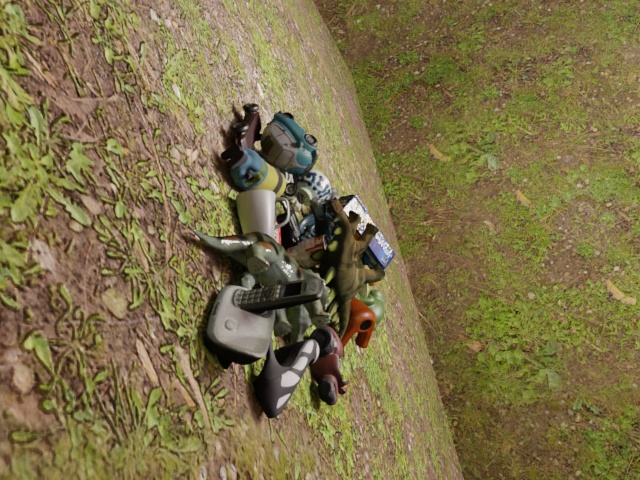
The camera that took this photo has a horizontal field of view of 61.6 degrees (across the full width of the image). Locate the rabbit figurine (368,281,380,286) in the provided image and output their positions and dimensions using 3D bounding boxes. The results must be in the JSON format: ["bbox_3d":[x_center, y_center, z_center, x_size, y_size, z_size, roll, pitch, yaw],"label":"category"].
[{"bbox_3d":[0.108,0.084,1.677,0.173,0.122,0.162,38,-17,-7],"label":"rabbit figurine"}]

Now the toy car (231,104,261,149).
[{"bbox_3d":[-0.170,-0.247,1.239,0.202,0.053,0.089,-81,170,-57],"label":"toy car"}]

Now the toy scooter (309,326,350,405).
[{"bbox_3d":[0.027,0.296,1.251,0.135,0.075,0.184,49,30,-55],"label":"toy scooter"}]

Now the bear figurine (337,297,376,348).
[{"bbox_3d":[0.069,0.192,1.499,0.120,0.131,0.196,8,25,-37],"label":"bear figurine"}]

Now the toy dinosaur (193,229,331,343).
[{"bbox_3d":[-0.096,0.062,1.035,0.404,0.131,0.192,54,8,-33],"label":"toy dinosaur"}]

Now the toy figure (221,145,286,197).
[{"bbox_3d":[-0.138,-0.139,1.153,0.180,0.089,0.082,50,32,-59],"label":"toy figure"}]

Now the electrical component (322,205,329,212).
[{"bbox_3d":[0.051,-0.043,1.570,0.115,0.058,0.134,-15,101,-37],"label":"electrical component"}]

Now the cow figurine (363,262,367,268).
[{"bbox_3d":[0.118,0.040,1.532,0.194,0.086,0.127,56,42,-51],"label":"cow figurine"}]

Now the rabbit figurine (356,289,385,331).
[{"bbox_3d":[0.104,0.197,1.632,0.170,0.121,0.159,46,31,-20],"label":"rabbit figurine"}]

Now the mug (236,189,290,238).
[{"bbox_3d":[-0.116,-0.042,1.103,0.080,0.110,0.107,87,-2,-79],"label":"mug"}]

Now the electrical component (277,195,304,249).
[{"bbox_3d":[-0.085,-0.044,1.307,0.075,0.048,0.119,-71,139,-67],"label":"electrical component"}]

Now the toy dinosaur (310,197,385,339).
[{"bbox_3d":[0.050,0.093,1.276,0.105,0.198,0.470,35,-30,39],"label":"toy dinosaur"}]

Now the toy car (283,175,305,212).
[{"bbox_3d":[-0.086,-0.170,1.444,0.073,0.056,0.202,54,23,-66],"label":"toy car"}]

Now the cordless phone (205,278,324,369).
[{"bbox_3d":[-0.081,0.124,0.860,0.147,0.184,0.088,-84,156,-58],"label":"cordless phone"}]

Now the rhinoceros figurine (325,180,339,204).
[{"bbox_3d":[0.027,-0.095,1.657,0.073,0.112,0.190,1,83,-39],"label":"rhinoceros figurine"}]

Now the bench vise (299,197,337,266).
[{"bbox_3d":[0.007,-0.007,1.415,0.240,0.129,0.224,81,-5,-49],"label":"bench vise"}]

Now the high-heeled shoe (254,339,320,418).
[{"bbox_3d":[-0.049,0.264,1.019,0.248,0.086,0.145,36,42,-59],"label":"high-heeled shoe"}]

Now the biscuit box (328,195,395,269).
[{"bbox_3d":[0.107,-0.016,1.334,0.059,0.063,0.202,-49,115,-28],"label":"biscuit box"}]

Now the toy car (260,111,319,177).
[{"bbox_3d":[-0.085,-0.224,1.261,0.103,0.109,0.162,-21,70,-48],"label":"toy car"}]
